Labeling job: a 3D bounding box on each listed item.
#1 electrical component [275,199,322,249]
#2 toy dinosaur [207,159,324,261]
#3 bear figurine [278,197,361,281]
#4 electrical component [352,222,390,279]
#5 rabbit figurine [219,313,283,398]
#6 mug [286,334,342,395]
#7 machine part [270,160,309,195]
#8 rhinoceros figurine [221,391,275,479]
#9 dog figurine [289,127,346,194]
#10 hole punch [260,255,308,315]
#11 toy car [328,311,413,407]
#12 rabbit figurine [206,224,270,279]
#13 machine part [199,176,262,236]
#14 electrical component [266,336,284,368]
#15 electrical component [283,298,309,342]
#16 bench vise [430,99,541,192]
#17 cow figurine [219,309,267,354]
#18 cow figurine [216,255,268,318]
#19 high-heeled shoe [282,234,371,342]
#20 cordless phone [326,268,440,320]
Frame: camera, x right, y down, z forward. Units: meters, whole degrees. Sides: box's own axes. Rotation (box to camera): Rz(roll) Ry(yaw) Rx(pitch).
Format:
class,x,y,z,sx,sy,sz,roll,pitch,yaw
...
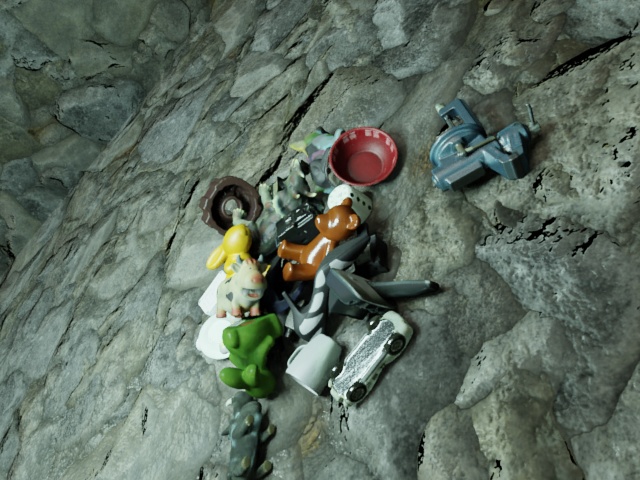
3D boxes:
class,x,y,z,sx,sy,sz,roll,pitch,yaw
electrical component,-0.039,-0.016,1.278,0.134,0.114,0.058,-38,36,20
toy dinosaur,-0.139,-0.026,1.397,0.404,0.131,0.192,-49,37,16
bear figurine,0.001,-0.003,1.177,0.120,0.132,0.195,-106,33,-47
electrical component,0.103,0.024,1.155,0.075,0.047,0.119,-30,43,27
rabbit figurine,-0.136,0.257,1.137,0.121,0.159,0.170,-16,92,15
mug,-0.012,0.244,1.089,0.107,0.080,0.110,-51,31,-16
machine part,-0.088,-0.168,1.507,0.139,0.039,0.084,-37,33,23
rhinoceros figurine,-0.153,0.406,1.117,0.112,0.073,0.190,-39,41,35
dog figurine,-0.002,-0.210,1.398,0.219,0.108,0.191,9,71,53
hole punch,-0.084,0.112,1.237,0.142,0.092,0.115,-69,-1,-60
toy car,0.092,0.223,1.011,0.201,0.056,0.074,-52,44,4
rabbit figurine,-0.197,0.047,1.334,0.162,0.122,0.173,-4,97,41
machine part,-0.253,-0.094,1.517,0.056,0.179,0.179,23,79,53
electrical component,-0.113,0.247,1.229,0.063,0.021,0.094,-37,41,20
electrical component,-0.044,0.177,1.197,0.078,0.045,0.102,11,71,19
bench vise,0.304,-0.208,1.066,0.223,0.128,0.241,-37,48,23
cow figurine,-0.167,0.200,1.280,0.098,0.068,0.167,-10,53,43
cow figurine,-0.168,0.104,1.171,0.195,0.085,0.127,-24,69,59
high-heeled shoe,0.036,0.108,1.109,0.249,0.145,0.086,-37,10,11
cordless phone,0.118,0.093,1.009,0.184,0.146,0.088,-13,66,38
